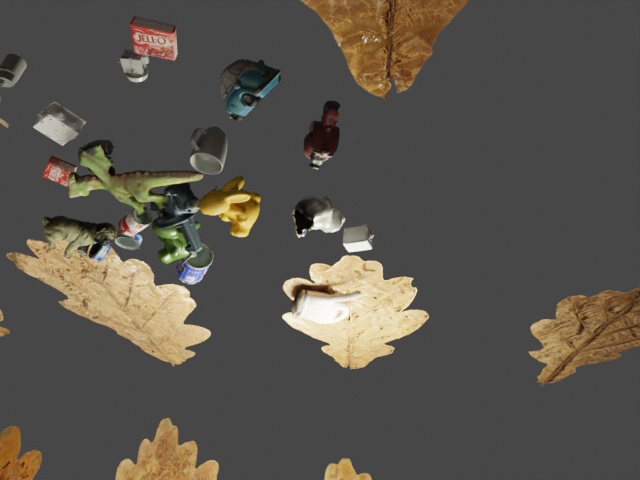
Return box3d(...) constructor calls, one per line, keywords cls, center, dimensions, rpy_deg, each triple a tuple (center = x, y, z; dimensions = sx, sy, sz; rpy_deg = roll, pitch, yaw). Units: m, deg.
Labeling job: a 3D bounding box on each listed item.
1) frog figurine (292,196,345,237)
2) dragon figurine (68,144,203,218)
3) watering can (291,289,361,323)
box3d(cls="frog figurine", center=(0.005, -0.077, 1.523), dimensions=(0.161, 0.124, 0.134), rpy_deg=(-18, 151, -33))
box3d(cls="dragon figurine", center=(-0.532, -0.175, 1.385), dimensions=(0.407, 0.125, 0.240), rpy_deg=(-17, 147, 32))
box3d(cls="watering can", center=(0.014, 0.245, 1.999), dimensions=(0.224, 0.106, 0.340), rpy_deg=(15, 147, -12))
